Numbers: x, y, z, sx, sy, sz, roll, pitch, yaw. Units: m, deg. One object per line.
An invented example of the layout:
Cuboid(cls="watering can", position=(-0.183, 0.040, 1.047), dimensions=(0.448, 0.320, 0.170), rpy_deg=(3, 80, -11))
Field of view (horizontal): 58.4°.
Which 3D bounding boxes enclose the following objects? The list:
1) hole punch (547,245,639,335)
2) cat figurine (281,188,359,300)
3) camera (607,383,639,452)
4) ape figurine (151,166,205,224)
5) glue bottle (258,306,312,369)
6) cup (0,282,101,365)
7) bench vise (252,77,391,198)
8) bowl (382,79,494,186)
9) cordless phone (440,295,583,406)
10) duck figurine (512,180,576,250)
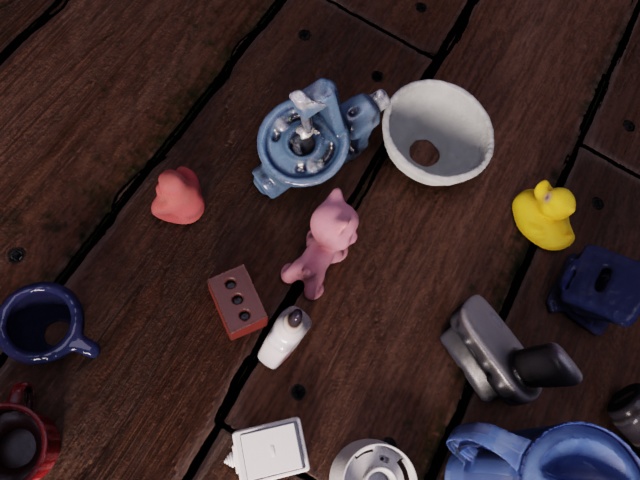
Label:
Cuboid(cls="hole punch", position=(0.388, 0.066, 0.797), dimensions=(0.101, 0.091, 0.109), rpy_deg=(33, 69, 3))
Cuboid(cls="cat figurine", position=(0.007, 0.003, 0.741), dimensions=(0.067, 0.117, 0.128), rpy_deg=(30, 69, 2))
Cuboid(cls="camera", position=(0.459, 0.243, 0.742), dimensions=(0.143, 0.100, 0.137), rpy_deg=(-41, 82, -19))
Cuboid(cls="ape figurine", position=(-0.187, -0.063, 0.745), dimensions=(0.078, 0.092, 0.076), rpy_deg=(-38, 81, -19))
Cuboid(cls="glue bottle", position=(-0.037, 0.106, 0.669), dimensions=(0.037, 0.173, 0.078), rpy_deg=(36, 69, 4))
Cuboid(cls="cup", position=(-0.301, 0.109, 0.666), dimensions=(0.118, 0.095, 0.092), rpy_deg=(27, 69, 1))
Cuboid(cls="bench vise", position=(0.002, -0.161, 0.742), dimensions=(0.121, 0.219, 0.208), rpy_deg=(37, 70, 5))
Cuboid(cls="bowl", position=(0.164, -0.146, 0.841), dimensions=(0.167, 0.074, 0.167), rpy_deg=(3, 71, -8))
Cuboid(cls="cordless phone", position=(0.238, 0.126, 0.701), dimensions=(0.094, 0.185, 0.147), rpy_deg=(-35, 80, -18))
Cuboid(cls="duck figurine", position=(0.337, -0.040, 0.827), dimensions=(0.078, 0.086, 0.104), rpy_deg=(-29, 78, -17))
